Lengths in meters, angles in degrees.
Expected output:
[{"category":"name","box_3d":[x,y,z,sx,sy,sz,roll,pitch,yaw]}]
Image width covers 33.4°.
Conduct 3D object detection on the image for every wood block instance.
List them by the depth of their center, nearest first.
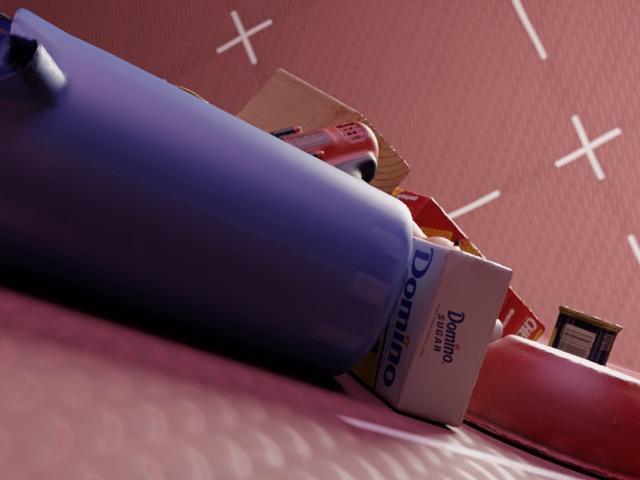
[{"category":"wood block","box_3d":[-0.007,-0.095,1.087,0.090,0.091,0.206,43,-1,-30]}]

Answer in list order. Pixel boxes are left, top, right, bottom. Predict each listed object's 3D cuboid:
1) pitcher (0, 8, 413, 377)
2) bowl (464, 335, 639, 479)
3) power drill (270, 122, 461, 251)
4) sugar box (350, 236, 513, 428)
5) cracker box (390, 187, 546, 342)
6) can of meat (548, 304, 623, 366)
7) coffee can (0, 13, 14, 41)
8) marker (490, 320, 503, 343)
[{"category":"pitcher","box_3d":[-0.081,-0.012,0.587,0.242,0.145,0.149,23,12,-13]},{"category":"bowl","box_3d":[0.151,0.100,0.661,0.162,0.055,0.162,19,0,0]},{"category":"power drill","box_3d":[0.002,-0.015,0.816,0.184,0.057,0.188,-19,52,-29]},{"category":"sugar box","box_3d":[0.050,0.043,0.648,0.048,0.093,0.176,18,1,-13]},{"category":"cracker box","box_3d":[0.108,0.033,1.096,0.213,0.072,0.164,46,-12,-29]},{"category":"can of meat","box_3d":[0.227,0.106,0.955,0.057,0.084,0.102,20,1,13]},{"category":"coffee can","box_3d":[-0.245,-0.090,0.758,0.103,0.140,0.103,20,1,-1]},{"category":"marker","box_3d":[0.088,0.063,0.779,0.120,0.020,0.020,8,8,-41]}]
